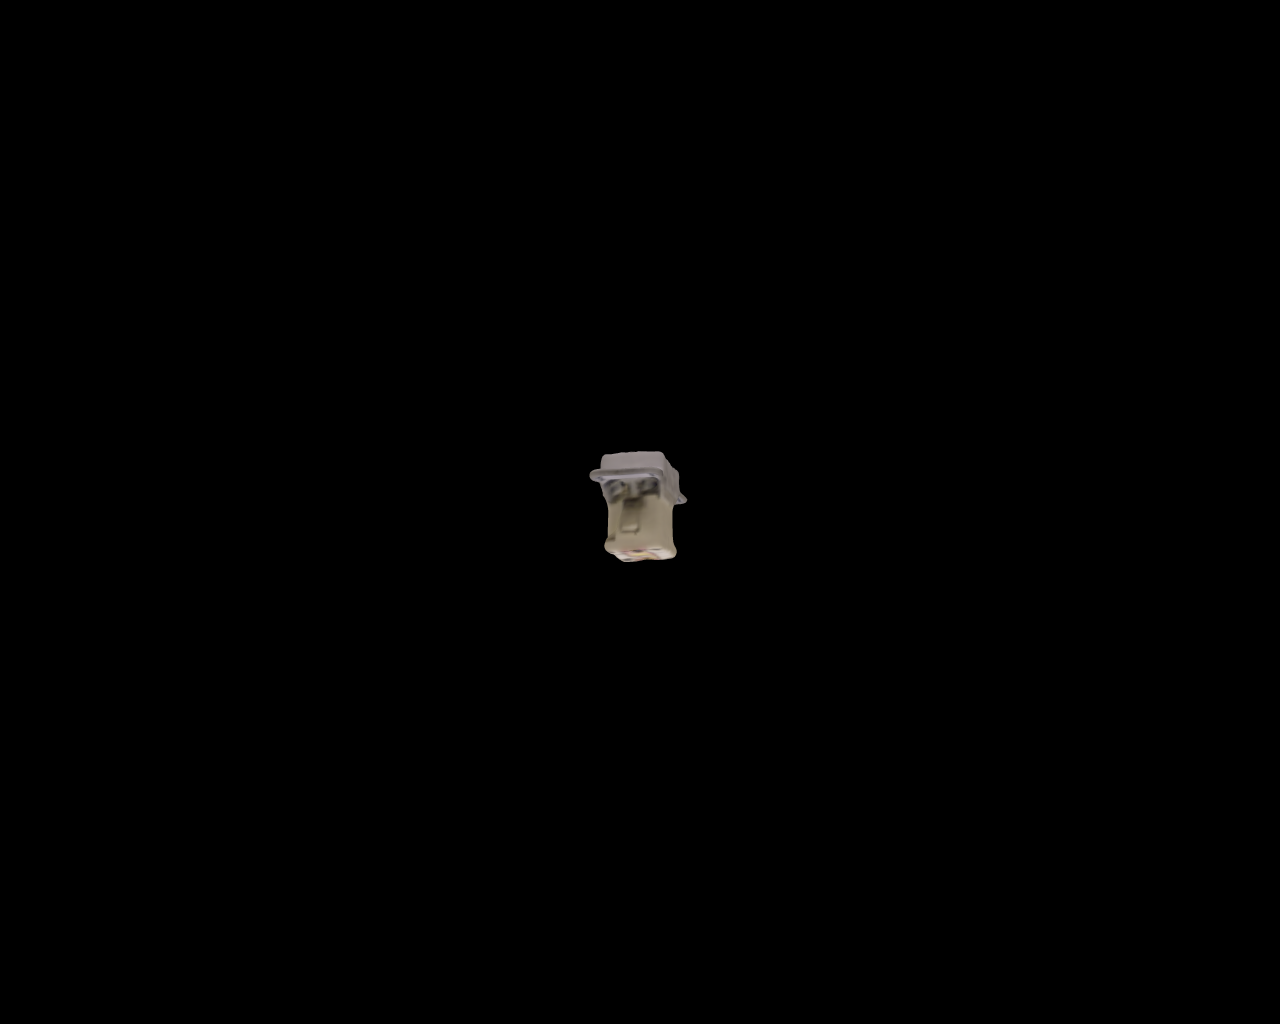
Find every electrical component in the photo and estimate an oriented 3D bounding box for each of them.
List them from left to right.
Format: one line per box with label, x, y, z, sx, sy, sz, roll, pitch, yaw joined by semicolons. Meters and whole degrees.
electrical component;0.001;-0.003;0.650;0.042;0.064;0.081;-4;-14;15
